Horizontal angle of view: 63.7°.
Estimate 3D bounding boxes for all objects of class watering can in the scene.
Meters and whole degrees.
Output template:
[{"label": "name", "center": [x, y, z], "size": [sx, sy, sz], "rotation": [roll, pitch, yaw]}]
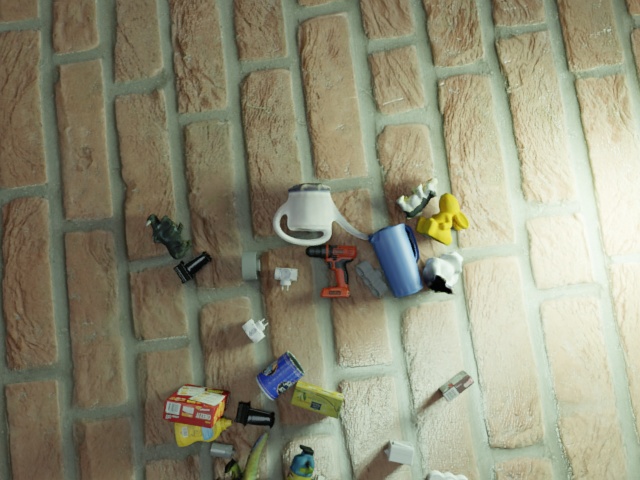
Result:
[{"label": "watering can", "center": [0.006, -0.092, 1.837], "size": [0.348, 0.103, 0.225], "rotation": [0, 85, -8]}]

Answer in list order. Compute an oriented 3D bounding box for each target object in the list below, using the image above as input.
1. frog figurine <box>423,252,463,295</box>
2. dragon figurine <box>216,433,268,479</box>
[{"label": "frog figurine", "center": [0.430, 0.103, 1.804], "size": [0.136, 0.120, 0.163], "rotation": [34, 51, -13]}, {"label": "dragon figurine", "center": [-0.239, 0.878, 1.747], "size": [0.241, 0.123, 0.411], "rotation": [43, 89, -11]}]
